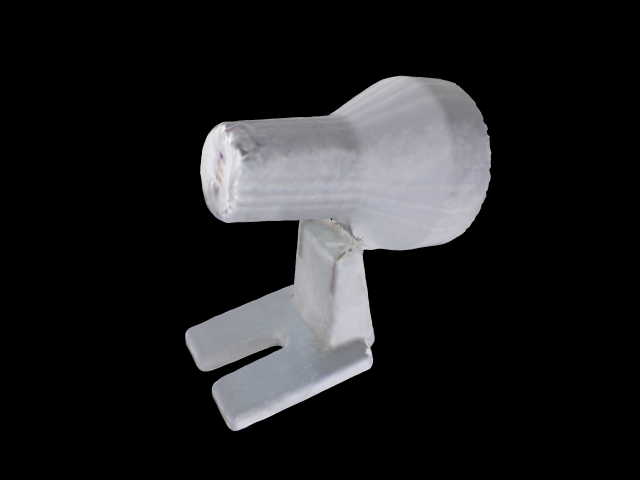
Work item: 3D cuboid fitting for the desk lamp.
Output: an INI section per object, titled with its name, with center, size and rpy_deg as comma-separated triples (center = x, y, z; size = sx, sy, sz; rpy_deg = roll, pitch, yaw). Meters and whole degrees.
[desk lamp]
center = 0.004, 0.001, 0.400
size = 0.204, 0.214, 0.117
rpy_deg = -22, 44, -23
